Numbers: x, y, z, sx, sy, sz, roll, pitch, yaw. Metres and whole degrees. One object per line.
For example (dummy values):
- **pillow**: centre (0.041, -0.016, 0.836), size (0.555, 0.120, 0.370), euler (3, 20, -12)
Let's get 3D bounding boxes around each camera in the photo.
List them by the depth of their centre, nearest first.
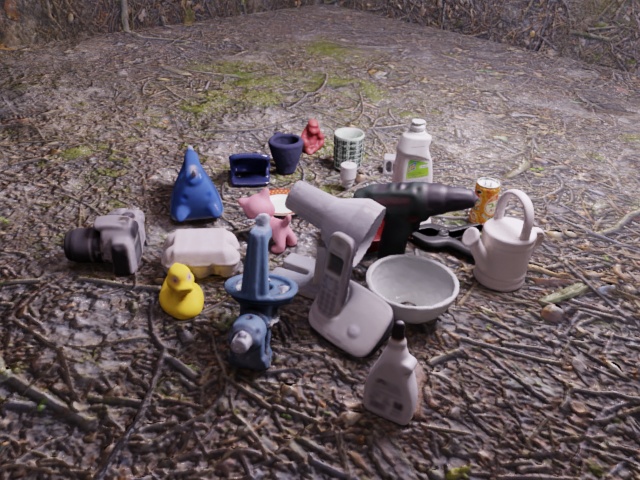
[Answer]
- **camera**: centre (-0.425, -0.007, 1.133), size (0.137, 0.101, 0.143), euler (-1, 32, -6)

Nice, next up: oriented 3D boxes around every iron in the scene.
- **iron**: centre (-0.294, -0.145, 1.324), size (0.119, 0.141, 0.257), euler (-7, 33, -14)

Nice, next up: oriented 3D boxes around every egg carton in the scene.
- **egg carton**: centre (-0.232, 0.027, 1.124), size (0.150, 0.069, 0.107), euler (-3, 33, -9)

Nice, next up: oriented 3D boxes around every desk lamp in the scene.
- **desk lamp**: centre (0.010, 0.004, 1.045), size (0.202, 0.214, 0.118), euler (16, 35, 21)

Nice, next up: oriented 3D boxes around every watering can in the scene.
- **watering can**: centre (0.357, -0.003, 1.102), size (0.173, 0.194, 0.100), euler (-24, 41, -35)

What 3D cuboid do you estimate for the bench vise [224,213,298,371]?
- **bench vise**: centre (-0.090, 0.083, 0.906), size (0.121, 0.220, 0.207), euler (-3, 33, -9)

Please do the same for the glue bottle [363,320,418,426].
- **glue bottle**: centre (0.105, 0.183, 0.808), size (0.078, 0.173, 0.037), euler (19, 36, 24)

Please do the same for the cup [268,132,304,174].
- **cup**: centre (-0.096, -0.229, 1.516), size (0.092, 0.095, 0.117), euler (-12, 35, -22)

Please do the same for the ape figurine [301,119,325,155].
- **ape figurine**: centre (-0.023, -0.301, 1.638), size (0.078, 0.092, 0.076), euler (-8, 34, -16)

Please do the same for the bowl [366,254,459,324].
- **bowl**: centre (0.163, 0.099, 1.036), size (0.167, 0.075, 0.167), euler (2, 32, -1)

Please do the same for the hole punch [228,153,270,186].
- **hole punch**: centre (-0.181, -0.196, 1.460), size (0.109, 0.091, 0.101), euler (-2, 33, -7)

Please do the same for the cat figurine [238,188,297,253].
- **cat figurine**: centre (-0.110, -0.049, 1.209), size (0.127, 0.118, 0.067), euler (23, 38, 29)

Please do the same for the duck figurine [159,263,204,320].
- **duck figurine**: centre (-0.250, 0.080, 1.023), size (0.078, 0.086, 0.104), euler (-14, 36, -25)

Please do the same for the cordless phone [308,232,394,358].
- **cordless phone**: centre (0.054, 0.088, 0.942), size (0.147, 0.185, 0.094), euler (28, 40, 34)

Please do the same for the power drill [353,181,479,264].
- **power drill**: centre (0.172, -0.021, 1.102), size (0.229, 0.208, 0.076), euler (10, 33, 12)
